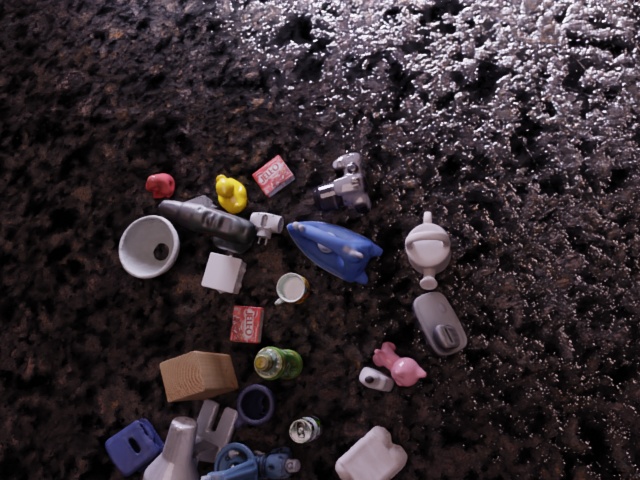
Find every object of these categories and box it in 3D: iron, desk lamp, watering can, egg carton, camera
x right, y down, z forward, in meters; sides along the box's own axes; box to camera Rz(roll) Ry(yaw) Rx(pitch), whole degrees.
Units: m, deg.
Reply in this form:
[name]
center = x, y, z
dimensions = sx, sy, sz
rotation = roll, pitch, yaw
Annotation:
[iron]
center = 0.013, 0.005, 1.373
dimensions = 0.257, 0.142, 0.119
rotation = 25, 84, 17
[desk lamp]
center = -0.294, 0.474, 1.294
dimensions = 0.117, 0.214, 0.203
rotation = 16, 81, 16
[watering can]
center = 0.246, 0.022, 1.289
dimensions = 0.101, 0.194, 0.173
rotation = -23, 73, 7
[egg carton]
center = 0.114, 0.496, 1.274
dimensions = 0.150, 0.069, 0.107
rotation = -43, 72, 0
[camera]
center = 0.049, -0.134, 1.418
dimensions = 0.136, 0.101, 0.143
rotation = -14, 75, 9

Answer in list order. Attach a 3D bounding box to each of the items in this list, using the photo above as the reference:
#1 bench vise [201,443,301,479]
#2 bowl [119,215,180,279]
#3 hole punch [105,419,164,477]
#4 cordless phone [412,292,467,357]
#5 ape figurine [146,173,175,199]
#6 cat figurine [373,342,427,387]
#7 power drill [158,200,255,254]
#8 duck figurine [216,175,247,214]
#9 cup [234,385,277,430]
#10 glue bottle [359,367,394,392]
[bench vise]
center = -0.158, 0.495, 1.255
dimensions = 0.207, 0.220, 0.121
rotation = -27, 73, 6
[bowl]
center = -0.435, 0.025, 1.503
dimensions = 0.167, 0.075, 0.167
rotation = -3, 77, 12
[hole punch]
center = -0.447, 0.500, 1.386
dimensions = 0.101, 0.091, 0.108
rotation = -42, 72, 0
[cordless phone]
center = 0.258, 0.181, 1.254
dimensions = 0.094, 0.185, 0.147
rotation = -30, 73, 5
[ape figurine]
center = -0.433, -0.148, 1.533
dimensions = 0.077, 0.092, 0.076
rotation = 37, 87, 18
[cat figurine]
center = 0.175, 0.283, 1.284
dimensions = 0.127, 0.118, 0.067
rotation = 35, 87, 18
[power drill]
center = -0.255, -0.031, 1.405
dimensions = 0.229, 0.209, 0.076
rotation = 14, 80, 15
[duck figurine]
center = -0.238, -0.123, 1.487
dimensions = 0.077, 0.086, 0.104
rotation = -27, 73, 5
[cup]
center = -0.146, 0.395, 1.342
dimensions = 0.091, 0.095, 0.118
rotation = 42, 89, 18
[glue bottle]
center = 0.119, 0.308, 1.262
dimensions = 0.078, 0.173, 0.037
rotation = 19, 82, 16
